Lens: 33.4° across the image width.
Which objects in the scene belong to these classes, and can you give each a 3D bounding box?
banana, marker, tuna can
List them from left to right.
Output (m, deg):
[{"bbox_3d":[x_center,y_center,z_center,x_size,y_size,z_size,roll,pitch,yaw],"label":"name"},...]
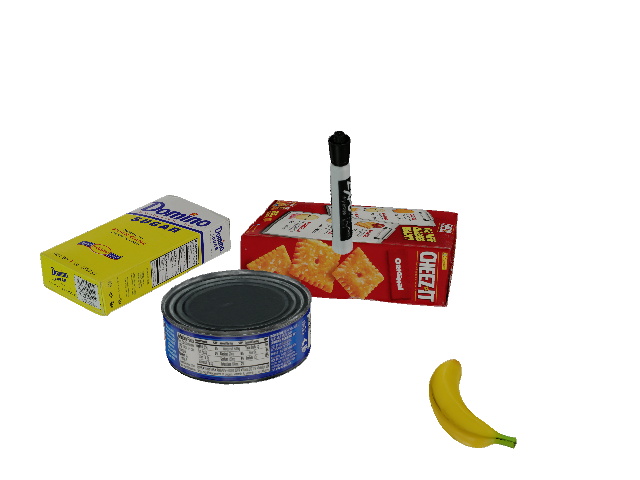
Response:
[{"bbox_3d":[-0.047,0.048,0.612,0.086,0.034,0.086,-1,21,0],"label":"tuna can"},{"bbox_3d":[0.018,-0.041,0.925,0.020,0.121,0.020,-2,37,1],"label":"marker"},{"bbox_3d":[0.165,0.197,1.277,0.069,0.037,0.198,10,21,-18],"label":"banana"}]

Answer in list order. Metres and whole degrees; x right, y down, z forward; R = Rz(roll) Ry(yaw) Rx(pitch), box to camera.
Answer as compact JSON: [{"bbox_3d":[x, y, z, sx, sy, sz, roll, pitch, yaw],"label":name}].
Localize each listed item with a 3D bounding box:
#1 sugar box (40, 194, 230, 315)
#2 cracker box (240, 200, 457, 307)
[{"bbox_3d":[-0.184,0.010,1.081,0.093,0.048,0.175,22,38,33],"label":"sugar box"},{"bbox_3d":[0.035,0.012,1.143,0.214,0.072,0.164,4,15,9],"label":"cracker box"}]
